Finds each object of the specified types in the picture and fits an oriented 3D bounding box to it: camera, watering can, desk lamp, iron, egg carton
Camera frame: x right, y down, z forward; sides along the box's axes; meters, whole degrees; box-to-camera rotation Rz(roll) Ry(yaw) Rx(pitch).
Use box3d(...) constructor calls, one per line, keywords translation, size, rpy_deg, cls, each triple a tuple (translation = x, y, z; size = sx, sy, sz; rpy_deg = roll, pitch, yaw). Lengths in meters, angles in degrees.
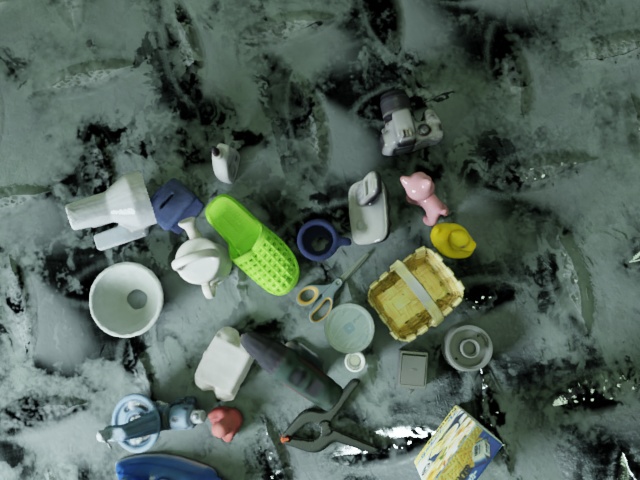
box3d(translation=(0.197, -0.275, 1.296), size=(0.143, 0.101, 0.137), rpy_deg=(-13, 83, 1), cls="camera")
box3d(translation=(-0.263, 0.039, 1.232), size=(0.101, 0.194, 0.173), rpy_deg=(-39, 83, -2), cls="watering can")
box3d(translation=(-0.438, -0.058, 1.242), size=(0.203, 0.213, 0.118), rpy_deg=(-20, 83, 0), cls="desk lamp")
box3d(translation=(-0.336, 0.527, 1.204), size=(0.258, 0.141, 0.119), rpy_deg=(16, 84, 4), cls="iron")
box3d(translation=(-0.207, 0.272, 1.265), size=(0.107, 0.069, 0.150), rpy_deg=(26, 85, 5), cls="egg carton")

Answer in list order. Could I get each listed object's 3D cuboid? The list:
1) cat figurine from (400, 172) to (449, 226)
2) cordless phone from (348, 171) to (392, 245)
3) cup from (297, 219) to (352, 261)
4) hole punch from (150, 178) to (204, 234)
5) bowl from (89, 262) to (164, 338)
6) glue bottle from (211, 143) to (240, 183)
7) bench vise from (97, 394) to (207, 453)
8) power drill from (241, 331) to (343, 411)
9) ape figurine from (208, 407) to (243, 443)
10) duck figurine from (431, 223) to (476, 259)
box3d(translation=(0.234, -0.099, 1.265), size=(0.067, 0.118, 0.128), rpy_deg=(-41, 83, -2), cls="cat figurine")
box3d(translation=(0.109, -0.069, 1.233), size=(0.094, 0.185, 0.147), rpy_deg=(-7, 83, 2), cls="cordless phone")
box3d(translation=(0.012, 0.005, 1.274), size=(0.117, 0.095, 0.092), rpy_deg=(2, 83, 3), cls="cup")
box3d(translation=(-0.337, -0.079, 1.301), size=(0.101, 0.091, 0.109), rpy_deg=(39, 86, 6), cls="hole punch")
box3d(translation=(-0.423, 0.135, 1.288), size=(0.167, 0.075, 0.167), rpy_deg=(0, 83, 3), cls="bowl")
box3d(translation=(-0.215, -0.179, 1.266), size=(0.037, 0.173, 0.078), rpy_deg=(14, 84, 5), cls="glue bottle")
box3d(translation=(-0.353, 0.367, 1.185), size=(0.207, 0.220, 0.121), rpy_deg=(-24, 82, 0), cls="bench vise")
box3d(translation=(-0.055, 0.262, 1.189), size=(0.229, 0.208, 0.076), rpy_deg=(34, 86, 6), cls="power drill")
box3d(translation=(-0.208, 0.401, 1.238), size=(0.076, 0.092, 0.078), rpy_deg=(-15, 83, 1), cls="ape figurine")
box3d(translation=(0.298, -0.002, 1.266), size=(0.104, 0.086, 0.077), rpy_deg=(29, 85, 6), cls="duck figurine")
